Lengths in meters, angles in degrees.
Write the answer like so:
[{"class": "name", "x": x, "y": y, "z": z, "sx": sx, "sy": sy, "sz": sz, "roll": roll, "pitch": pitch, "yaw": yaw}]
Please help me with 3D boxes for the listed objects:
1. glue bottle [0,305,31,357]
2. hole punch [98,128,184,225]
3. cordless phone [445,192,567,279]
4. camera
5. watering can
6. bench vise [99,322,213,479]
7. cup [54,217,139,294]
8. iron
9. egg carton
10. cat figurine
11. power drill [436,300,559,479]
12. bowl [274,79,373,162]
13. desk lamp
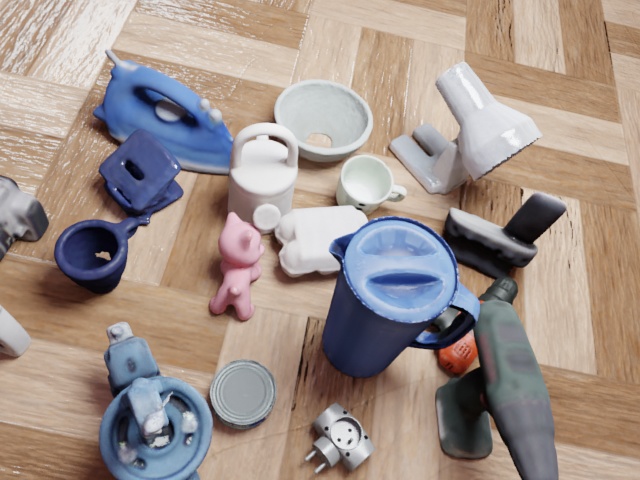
[{"class": "glue bottle", "x": -0.405, "y": 0.086, "z": 0.682, "sx": 0.078, "sy": 0.173, "sz": 0.037, "roll": 22, "pitch": 58, "yaw": 4}, {"class": "hole punch", "x": -0.270, "y": -0.096, "z": 0.865, "sx": 0.108, "sy": 0.091, "sz": 0.101, "roll": 43, "pitch": 62, "yaw": 16}, {"class": "cordless phone", "x": 0.276, "y": -0.032, "z": 0.869, "sx": 0.147, "sy": 0.185, "sz": 0.094, "roll": 21, "pitch": 58, "yaw": 3}, {"class": "camera", "x": -0.471, "y": -0.020, "z": 0.777, "sx": 0.143, "sy": 0.101, "sz": 0.137, "roll": 16, "pitch": 58, "yaw": 0}, {"class": "watering can", "x": -0.080, "y": -0.092, "z": 0.836, "sx": 0.101, "sy": 0.194, "sz": 0.172, "roll": -20, "pitch": 65, "yaw": -20}, {"class": "bench vise", "x": -0.205, "y": 0.182, "z": 0.633, "sx": 0.207, "sy": 0.220, "sz": 0.122, "roll": 42, "pitch": 61, "yaw": 15}, {"class": "cup", "x": -0.295, "y": 0.024, "z": 0.786, "sx": 0.091, "sy": 0.095, "sz": 0.118, "roll": 40, "pitch": 61, "yaw": 14}, {"class": "iron", "x": -0.228, "y": -0.203, "z": 0.907, "sx": 0.258, "sy": 0.141, "sz": 0.119, "roll": 24, "pitch": 58, "yaw": 5}, {"class": "egg carton", "x": 0.008, "y": 0.003, "z": 0.868, "sx": 0.150, "sy": 0.069, "sz": 0.107, "roll": -5, "pitch": 60, "yaw": -13}, {"class": "cat figurine", "x": -0.113, "y": 0.031, "z": 0.801, "sx": 0.067, "sy": 0.118, "sz": 0.128, "roll": 8, "pitch": 58, "yaw": -5}, {"class": "power drill", "x": 0.212, "y": 0.202, "z": 0.703, "sx": 0.075, "sy": 0.208, "sz": 0.229, "roll": 4, "pitch": 59, "yaw": -8}, {"class": "bowl", "x": 0.002, "y": -0.191, "z": 0.980, "sx": 0.167, "sy": 0.075, "sz": 0.167, "roll": 5, "pitch": 59, "yaw": -7}, {"class": "desk lamp", "x": 0.228, "y": -0.165, "z": 0.924, "sx": 0.118, "sy": 0.213, "sz": 0.203, "roll": -31, "pitch": 69, "yaw": -25}]
